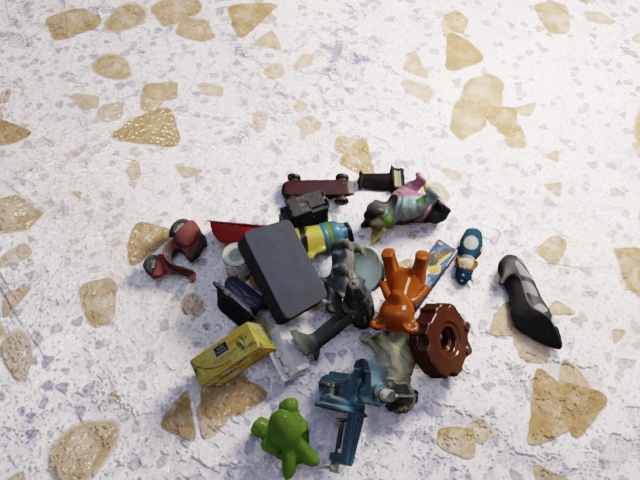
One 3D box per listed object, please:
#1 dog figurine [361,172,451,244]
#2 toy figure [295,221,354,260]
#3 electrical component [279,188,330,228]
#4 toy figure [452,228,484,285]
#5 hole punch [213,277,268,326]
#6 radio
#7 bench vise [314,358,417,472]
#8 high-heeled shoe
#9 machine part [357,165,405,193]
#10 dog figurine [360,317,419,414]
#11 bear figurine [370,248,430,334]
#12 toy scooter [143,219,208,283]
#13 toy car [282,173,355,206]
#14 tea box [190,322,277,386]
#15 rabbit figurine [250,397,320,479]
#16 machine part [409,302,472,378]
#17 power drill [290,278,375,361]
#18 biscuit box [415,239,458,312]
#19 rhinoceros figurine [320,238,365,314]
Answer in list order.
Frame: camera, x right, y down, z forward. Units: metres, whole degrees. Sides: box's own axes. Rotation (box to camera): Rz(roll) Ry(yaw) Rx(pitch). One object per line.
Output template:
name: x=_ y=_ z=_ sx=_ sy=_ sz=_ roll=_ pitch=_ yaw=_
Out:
dog figurine: x=0.219 y=-0.068 z=1.434 sx=0.219 sy=0.191 sz=0.109 roll=-37 pitch=47 yaw=13
toy figure: x=-0.004 y=-0.005 z=1.403 sx=0.180 sy=0.082 sz=0.089 roll=-19 pitch=97 yaw=-8
electrical component: x=-0.043 y=-0.066 z=1.417 sx=0.134 sy=0.114 sz=0.058 roll=-21 pitch=62 yaw=-11
toy figure: x=0.386 y=0.043 z=1.407 sx=0.064 sy=0.057 sz=0.154 roll=-3 pitch=57 yaw=42
hole punch: x=-0.185 y=0.144 z=1.314 sx=0.142 sy=0.115 sz=0.092 roll=40 pitch=61 yaw=16
radio: x=-0.089 y=0.072 z=1.289 sx=0.131 sy=0.073 sz=0.229 roll=-23 pitch=80 yaw=-28
bench vise: x=0.071 y=0.382 z=1.165 sx=0.224 sy=0.128 sz=0.240 roll=-2 pitch=67 yaw=40
high-heeled shoe: x=0.537 y=0.151 z=1.364 sx=0.249 sy=0.086 sz=0.145 roll=52 pitch=42 yaw=3
machine part: x=0.174 y=-0.170 z=1.518 sx=0.139 sy=0.039 sz=0.084 roll=-3 pitch=72 yaw=-5
dog figurine: x=0.204 y=0.292 z=1.265 sx=0.172 sy=0.121 sz=0.190 roll=-22 pitch=80 yaw=-9
bear figurine: x=0.181 y=0.118 z=1.227 sx=0.120 sy=0.131 sz=0.196 roll=4 pitch=27 yaw=20
toy scooter: x=-0.351 y=0.038 z=1.381 sx=0.135 sy=0.075 sz=0.184 roll=30 pitch=70 yaw=13
toy car: x=-0.005 y=-0.137 z=1.487 sx=0.202 sy=0.053 sz=0.089 roll=0 pitch=65 yaw=3
tea box: x=-0.197 y=0.262 z=1.228 sx=0.170 sy=0.098 sz=0.068 roll=-35 pitch=67 yaw=8
rabbit figurine: x=-0.077 y=0.420 z=1.142 sx=0.121 sy=0.170 sz=0.159 roll=-23 pitch=66 yaw=-11
machine part: x=0.284 y=0.233 z=1.253 sx=0.179 sy=0.056 sz=0.179 roll=8 pitch=78 yaw=-39
power drill: x=0.034 y=0.182 z=1.246 sx=0.207 sy=0.231 sz=0.086 roll=-41 pitch=63 yaw=-2
biscuit box: x=0.271 y=0.094 z=1.373 sx=0.059 sy=0.062 sz=0.202 roll=34 pitch=67 yaw=17
rhinoceros figurine: x=0.050 y=0.088 z=1.334 sx=0.112 sy=0.073 sz=0.190 roll=0 pitch=78 yaw=37
